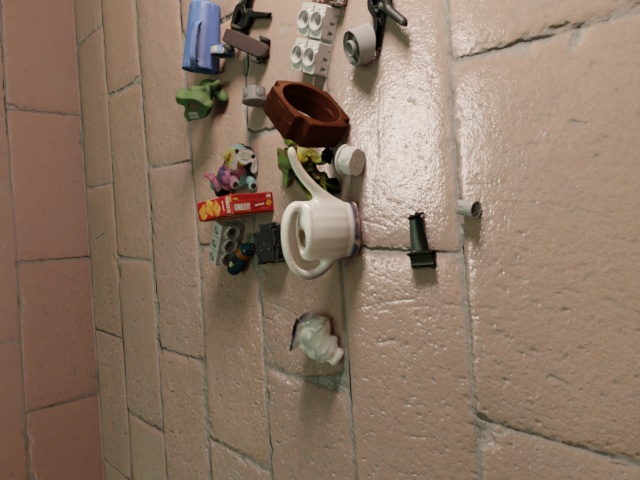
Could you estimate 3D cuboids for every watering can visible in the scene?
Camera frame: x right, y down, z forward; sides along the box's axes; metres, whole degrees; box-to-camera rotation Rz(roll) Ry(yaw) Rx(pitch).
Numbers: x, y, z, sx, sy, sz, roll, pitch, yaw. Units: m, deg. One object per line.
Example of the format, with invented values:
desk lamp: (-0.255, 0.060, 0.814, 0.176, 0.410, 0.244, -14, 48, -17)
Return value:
watering can: (0.004, -0.069, 1.362, 0.104, 0.225, 0.346, -170, 79, -64)

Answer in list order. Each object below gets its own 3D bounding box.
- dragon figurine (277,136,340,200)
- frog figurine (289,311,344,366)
dragon figurine: (-0.054, -0.191, 1.521, 0.244, 0.123, 0.405, 23, 127, 64)
frog figurine: (-0.001, 0.286, 1.497, 0.160, 0.123, 0.136, 19, 101, 7)
